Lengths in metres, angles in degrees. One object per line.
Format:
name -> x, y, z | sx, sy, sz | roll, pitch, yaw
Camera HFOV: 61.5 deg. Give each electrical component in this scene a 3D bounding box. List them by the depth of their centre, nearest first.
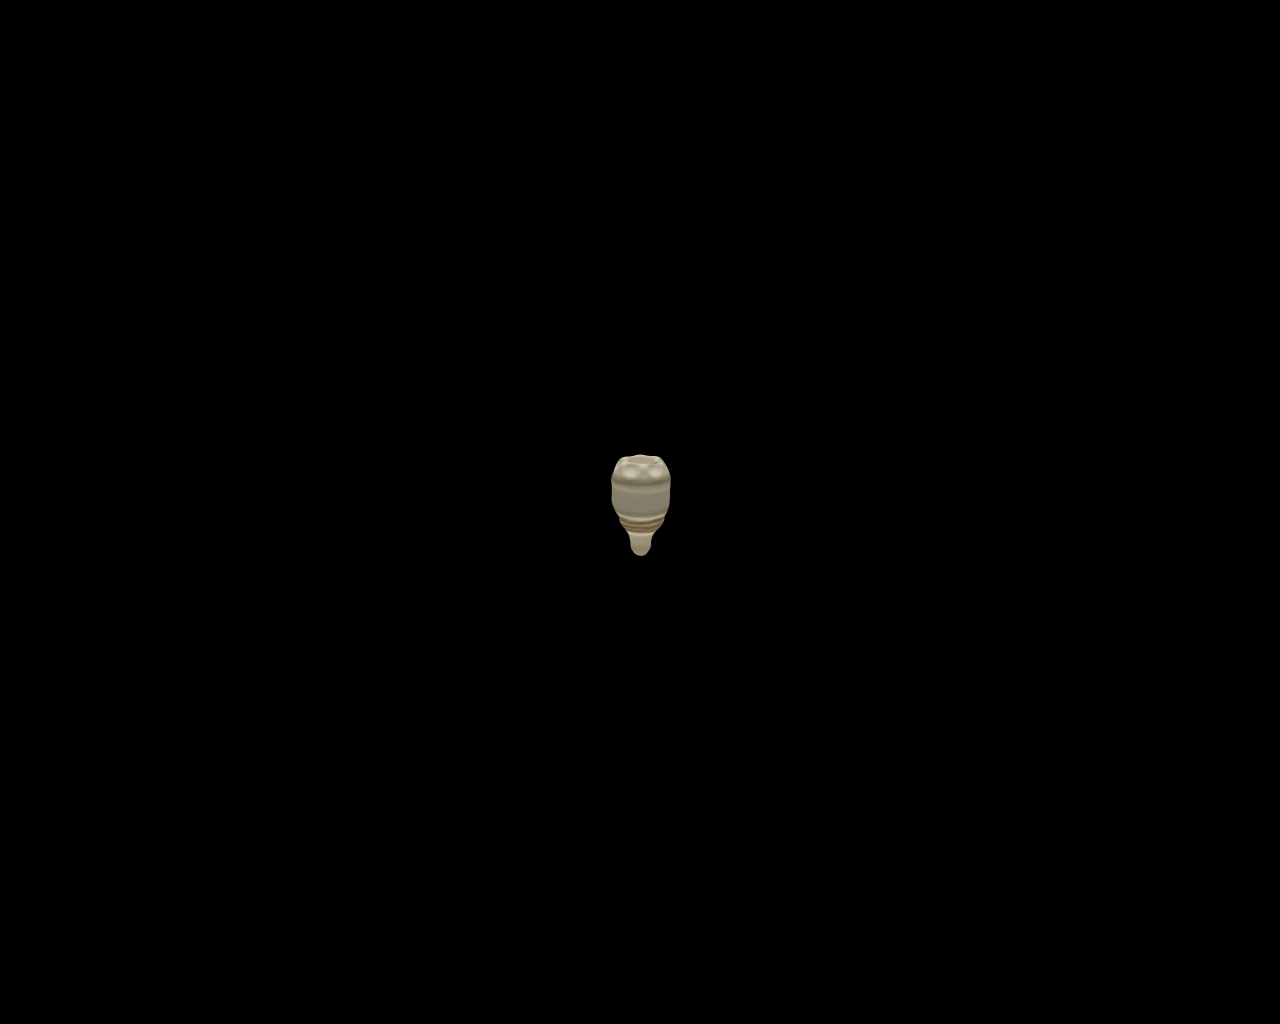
electrical component -> 0.001, -0.003, 0.650 | 0.035, 0.061, 0.035 | 0, 16, 0
